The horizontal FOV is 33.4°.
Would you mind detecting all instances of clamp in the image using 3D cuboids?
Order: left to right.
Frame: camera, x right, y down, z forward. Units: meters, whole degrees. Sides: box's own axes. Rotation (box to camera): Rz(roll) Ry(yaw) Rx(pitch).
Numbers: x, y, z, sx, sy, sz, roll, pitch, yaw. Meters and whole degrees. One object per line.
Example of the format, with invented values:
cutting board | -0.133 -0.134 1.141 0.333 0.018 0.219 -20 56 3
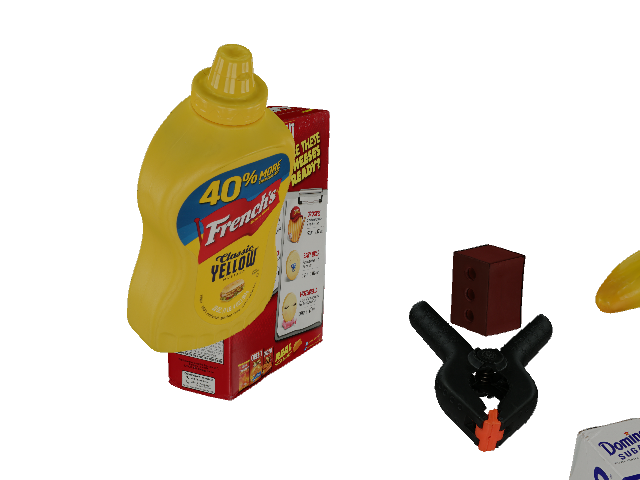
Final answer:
clamp | 0.140 0.102 0.852 0.120 0.039 0.171 -3 32 -2

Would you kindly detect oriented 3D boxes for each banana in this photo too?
banana | 0.283 0.017 0.739 0.198 0.037 0.069 -3 34 0

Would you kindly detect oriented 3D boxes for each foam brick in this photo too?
foam brick | 0.166 0.049 1.061 0.051 0.078 0.053 -12 20 -36

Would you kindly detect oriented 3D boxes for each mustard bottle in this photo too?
mustard bottle | -0.060 -0.026 0.612 0.096 0.192 0.058 -22 50 -34

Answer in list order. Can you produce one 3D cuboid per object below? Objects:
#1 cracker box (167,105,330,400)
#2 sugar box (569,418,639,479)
cracker box | -0.060 0.003 0.890 0.072 0.214 0.164 8 16 26
sugar box | 0.178 0.172 0.501 0.048 0.093 0.176 -9 28 -21
